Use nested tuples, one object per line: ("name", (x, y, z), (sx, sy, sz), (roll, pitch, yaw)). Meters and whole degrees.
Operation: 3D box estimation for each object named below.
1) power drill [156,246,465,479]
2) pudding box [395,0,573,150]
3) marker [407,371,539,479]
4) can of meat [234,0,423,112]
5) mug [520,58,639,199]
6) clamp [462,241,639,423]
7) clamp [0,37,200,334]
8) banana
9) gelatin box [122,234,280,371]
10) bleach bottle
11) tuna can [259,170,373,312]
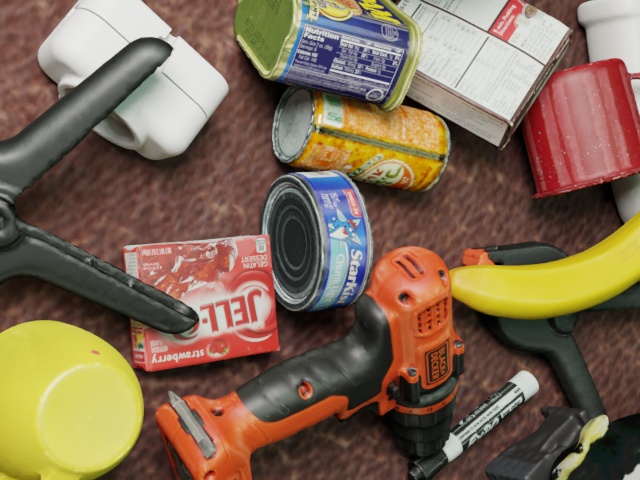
("power drill", (0.003, 0.106, 0.640), (0.187, 0.057, 0.184), (-30, 138, -19))
("pudding box", (0.097, -0.126, 0.709), (0.113, 0.039, 0.090), (31, 71, 12))
("marker", (0.107, 0.131, 0.746), (0.121, 0.020, 0.020), (-33, 105, -27))
("can of meat", (0.001, -0.125, 0.647), (0.083, 0.102, 0.057), (9, 117, -26))
("mug", (0.197, -0.083, 0.755), (0.117, 0.093, 0.081), (-15, 91, 14))
("clamp", (0.171, 0.063, 0.772), (0.171, 0.039, 0.120), (22, 81, -17))
("clamp", (-0.163, -0.006, 0.560), (0.209, 0.036, 0.164), (-15, 109, -12))
("banana", (0.175, 0.015, 0.733), (0.197, 0.037, 0.069), (-25, 97, -17))
("gelatin box", (-0.070, 0.036, 0.641), (0.089, 0.030, 0.073), (-5, 91, -30))
("bleach bottle", (0.259, -0.060, 0.815), (0.102, 0.068, 0.251), (-9, 96, -22))
("tuna can", (-0.004, 0.001, 0.647), (0.033, 0.086, 0.086), (-4, 91, -29))
